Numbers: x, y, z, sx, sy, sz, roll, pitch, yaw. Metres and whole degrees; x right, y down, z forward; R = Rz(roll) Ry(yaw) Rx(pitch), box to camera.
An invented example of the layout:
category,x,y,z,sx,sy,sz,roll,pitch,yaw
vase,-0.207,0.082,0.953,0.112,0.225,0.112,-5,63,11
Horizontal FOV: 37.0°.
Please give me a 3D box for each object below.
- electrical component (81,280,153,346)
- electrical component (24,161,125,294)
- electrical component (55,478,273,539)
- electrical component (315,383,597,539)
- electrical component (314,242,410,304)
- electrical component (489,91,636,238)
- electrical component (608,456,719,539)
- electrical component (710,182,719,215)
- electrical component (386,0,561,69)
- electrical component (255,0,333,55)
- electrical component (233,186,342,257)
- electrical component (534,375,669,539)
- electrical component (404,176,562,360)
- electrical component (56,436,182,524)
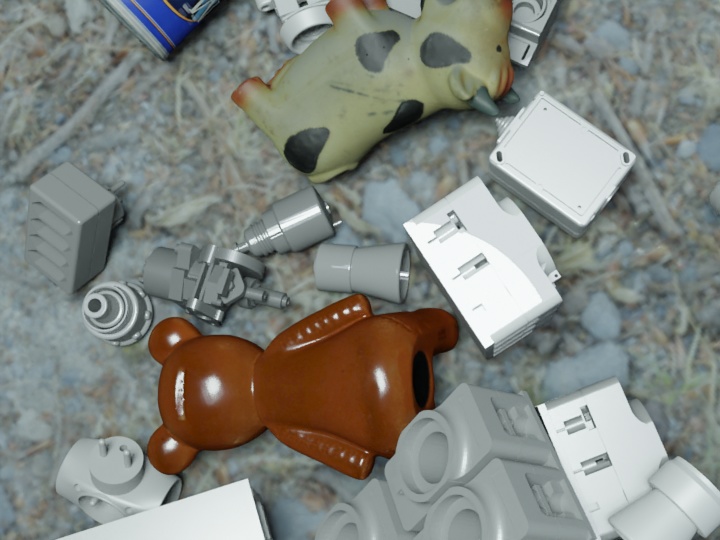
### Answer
category,x,y,z,sx,sy,sz,roll,pitch,yaw
electrical component,-0.179,0.029,0.771,0.048,0.062,0.048,-1,82,6
electrical component,-0.199,-0.039,0.782,0.047,0.083,0.075,36,49,10
electrical component,-0.143,0.216,0.688,0.186,0.060,0.105,-17,72,-3
electrical component,0.043,0.168,0.658,0.186,0.060,0.105,-52,40,30
electrical component,0.000,0.000,0.766,0.065,0.044,0.044,4,82,12
electrical component,0.134,-0.075,0.751,0.096,0.061,0.061,37,87,10
electrical component,0.177,0.140,0.614,0.055,0.045,0.045,-44,79,-2
electrical component,0.282,-0.050,0.722,0.080,0.080,0.051,29,81,10
electrical component,0.081,-0.200,0.775,0.121,0.063,0.078,25,85,9
electrical component,-0.041,-0.194,0.797,0.066,0.048,0.055,-20,72,3
electrical component,-0.054,-0.030,0.776,0.078,0.040,0.040,-25,80,3
electrical component,0.175,0.164,0.688,0.060,0.105,0.186,-22,80,2
electrical component,0.083,0.002,0.700,0.062,0.150,0.089,-33,80,2
electrical component,-0.168,0.142,0.747,0.077,0.079,0.044,21,51,9
